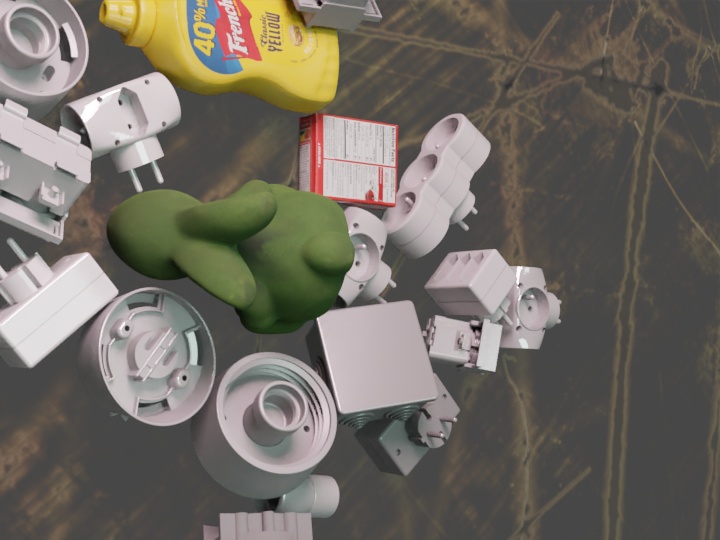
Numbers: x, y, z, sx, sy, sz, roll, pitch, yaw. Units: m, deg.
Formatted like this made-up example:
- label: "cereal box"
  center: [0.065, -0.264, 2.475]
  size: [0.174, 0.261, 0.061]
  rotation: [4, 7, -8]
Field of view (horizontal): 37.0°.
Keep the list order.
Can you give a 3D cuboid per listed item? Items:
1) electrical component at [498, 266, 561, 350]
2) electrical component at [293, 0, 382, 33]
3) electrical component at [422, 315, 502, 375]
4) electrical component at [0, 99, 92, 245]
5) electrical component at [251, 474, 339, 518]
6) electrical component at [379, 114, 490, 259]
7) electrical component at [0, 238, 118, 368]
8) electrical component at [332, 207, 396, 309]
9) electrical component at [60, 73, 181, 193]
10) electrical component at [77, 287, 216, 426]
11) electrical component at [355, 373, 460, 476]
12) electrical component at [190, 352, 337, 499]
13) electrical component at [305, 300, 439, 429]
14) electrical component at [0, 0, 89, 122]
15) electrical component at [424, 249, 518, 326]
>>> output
- label: "electrical component"
  center: [0.165, 0.038, 1.034]
  size: [0.079, 0.044, 0.077]
  rotation: [6, 85, -35]
- label: "electrical component"
  center: [-0.029, -0.259, 0.864]
  size: [0.079, 0.063, 0.121]
  rotation: [-2, 58, -36]
- label: "electrical component"
  center: [0.089, 0.066, 0.961]
  size: [0.064, 0.081, 0.042]
  rotation: [10, 79, -6]
- label: "electrical component"
  center: [-0.248, -0.077, 0.724]
  size: [0.121, 0.063, 0.078]
  rotation: [27, 32, -32]
- label: "electrical component"
  center: [-0.050, 0.183, 0.877]
  size: [0.065, 0.044, 0.044]
  rotation: [14, 80, -39]
- label: "electrical component"
  center: [0.078, -0.066, 0.971]
  size: [0.074, 0.052, 0.138]
  rotation: [42, 65, -27]
- label: "electrical component"
  center: [-0.229, 0.013, 0.751]
  size: [0.083, 0.047, 0.075]
  rotation: [-45, 111, -28]
- label: "electrical component"
  center: [0.000, 0.000, 0.917]
  size: [0.079, 0.044, 0.077]
  rotation: [40, 66, -27]
- label: "electrical component"
  center: [-0.171, -0.098, 0.800]
  size: [0.077, 0.043, 0.079]
  rotation: [-29, 105, -33]
- label: "electrical component"
  center: [-0.154, 0.062, 0.782]
  size: [0.099, 0.064, 0.099]
  rotation: [4, 83, -37]
- label: "electrical component"
  center: [0.053, 0.133, 0.930]
  size: [0.083, 0.076, 0.047]
  rotation: [-46, 113, -28]
- label: "electrical component"
  center: [-0.070, 0.115, 0.828]
  size: [0.108, 0.060, 0.108]
  rotation: [14, 57, -22]
- label: "electrical component"
  center: [0.007, 0.079, 0.890]
  size: [0.100, 0.048, 0.099]
  rotation: [-7, 67, -21]
- label: "electrical component"
  center: [-0.244, -0.154, 0.753]
  size: [0.099, 0.064, 0.099]
  rotation: [16, 66, -39]
- label: "electrical component"
  center: [0.112, 0.025, 0.983]
  size: [0.076, 0.066, 0.047]
  rotation: [49, 62, -23]
